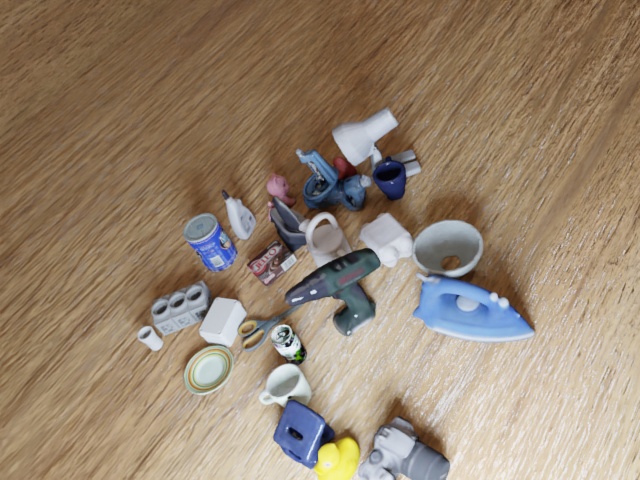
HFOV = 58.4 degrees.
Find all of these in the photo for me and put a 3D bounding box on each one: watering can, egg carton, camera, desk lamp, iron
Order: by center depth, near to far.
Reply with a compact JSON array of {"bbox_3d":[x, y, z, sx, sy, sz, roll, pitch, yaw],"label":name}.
[{"bbox_3d":[0.161,0.418,1.069,0.136,0.101,0.143,20,60,36],"label":"camera"},{"bbox_3d":[0.324,0.134,1.224,0.257,0.142,0.119,11,55,31],"label":"iron"},{"bbox_3d":[0.012,0.007,1.439,0.172,0.194,0.101,12,56,31],"label":"watering can"},{"bbox_3d":[0.172,-0.002,1.465,0.107,0.070,0.150,-33,45,-7],"label":"egg carton"},{"bbox_3d":[0.156,-0.262,1.604,0.203,0.214,0.117,-20,45,6],"label":"desk lamp"}]

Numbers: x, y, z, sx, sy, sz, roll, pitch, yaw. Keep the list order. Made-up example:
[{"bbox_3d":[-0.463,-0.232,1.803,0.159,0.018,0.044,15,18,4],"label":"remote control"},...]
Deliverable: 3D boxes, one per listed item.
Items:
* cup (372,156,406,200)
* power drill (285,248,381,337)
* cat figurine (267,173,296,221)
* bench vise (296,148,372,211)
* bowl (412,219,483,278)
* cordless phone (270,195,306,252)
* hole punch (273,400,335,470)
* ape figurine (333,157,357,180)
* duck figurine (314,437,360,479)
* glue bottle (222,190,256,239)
[{"bbox_3d":[0.199,-0.166,1.583,0.091,0.095,0.117,-12,47,14],"label":"cup"},{"bbox_3d":[0.047,0.125,1.306,0.230,0.209,0.075,-36,46,-10],"label":"power drill"},{"bbox_3d":[-0.126,-0.134,1.680,0.067,0.118,0.128,-1,50,23],"label":"cat figurine"},{"bbox_3d":[0.031,-0.180,1.581,0.207,0.220,0.121,-16,46,10],"label":"bench vise"},{"bbox_3d":[0.308,0.035,1.369,0.167,0.075,0.167,-12,47,13],"label":"bowl"},{"bbox_3d":[-0.092,-0.072,1.562,0.094,0.185,0.147,-36,46,-10],"label":"cordless phone"},{"bbox_3d":[-0.038,0.400,1.179,0.108,0.091,0.101,21,61,36],"label":"hole punch"},{"bbox_3d":[0.065,-0.209,1.683,0.076,0.092,0.078,7,54,29],"label":"ape figurine"},{"bbox_3d":[0.028,0.428,1.128,0.077,0.086,0.105,28,66,39],"label":"duck figurine"},{"bbox_3d":[-0.240,-0.082,1.644,0.037,0.173,0.078,5,53,27],"label":"glue bottle"}]
